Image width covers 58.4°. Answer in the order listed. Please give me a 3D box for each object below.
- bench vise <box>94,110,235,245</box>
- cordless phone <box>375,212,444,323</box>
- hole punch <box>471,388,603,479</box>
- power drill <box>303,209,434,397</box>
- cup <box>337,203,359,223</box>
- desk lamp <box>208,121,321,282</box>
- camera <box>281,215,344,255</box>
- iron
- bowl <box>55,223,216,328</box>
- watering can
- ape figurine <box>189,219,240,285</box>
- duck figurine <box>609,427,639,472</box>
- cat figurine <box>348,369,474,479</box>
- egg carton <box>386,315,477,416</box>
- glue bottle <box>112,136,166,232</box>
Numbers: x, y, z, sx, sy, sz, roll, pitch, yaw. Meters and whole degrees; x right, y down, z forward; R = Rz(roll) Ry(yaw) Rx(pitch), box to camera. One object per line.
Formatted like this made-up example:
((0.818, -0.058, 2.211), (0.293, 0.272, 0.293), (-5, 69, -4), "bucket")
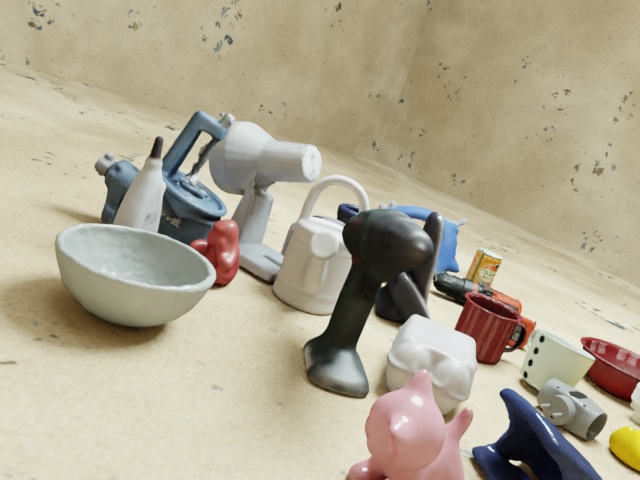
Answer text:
((-0.218, -0.097, 0.833), (0.208, 0.220, 0.121), (15, 15, -19), "bench vise")
((0.160, 0.038, 0.922), (0.094, 0.185, 0.147), (19, 14, -5), "cordless phone")
((0.218, 0.207, 0.556), (0.101, 0.091, 0.108), (16, 15, -18), "hole punch")
((0.051, 0.060, 0.638), (0.076, 0.208, 0.229), (17, 14, -11), "power drill")
((0.069, -0.023, 1.212), (0.091, 0.095, 0.118), (20, 14, -2), "cup")
((-0.091, -0.070, 0.922), (0.202, 0.213, 0.118), (28, 16, 29), "desk lamp")
((0.028, 0.017, 0.990), (0.137, 0.101, 0.142), (6, 20, -45), "camera")
((0.193, -0.016, 1.264), (0.258, 0.141, 0.118), (18, 14, -9), "iron")
((-0.201, 0.046, 0.616), (0.167, 0.075, 0.167), (19, 14, -5), "bowl")
((0.010, 0.004, 0.823), (0.101, 0.194, 0.172), (15, 15, -21), "watering can")
((-0.140, 0.014, 0.789), (0.076, 0.092, 0.077), (9, 18, -38), "ape figurine")
((0.421, 0.243, 0.713), (0.105, 0.086, 0.077), (17, 14, -14), "duck figurine")
((0.081, 0.164, 0.472), (0.128, 0.118, 0.067), (9, 18, -38), "cat figurine")
((0.138, 0.150, 0.705), (0.107, 0.069, 0.150), (23, 14, 10), "egg carton")
((-0.229, -0.052, 0.745), (0.037, 0.173, 0.078), (22, 14, 6), "glue bottle")
